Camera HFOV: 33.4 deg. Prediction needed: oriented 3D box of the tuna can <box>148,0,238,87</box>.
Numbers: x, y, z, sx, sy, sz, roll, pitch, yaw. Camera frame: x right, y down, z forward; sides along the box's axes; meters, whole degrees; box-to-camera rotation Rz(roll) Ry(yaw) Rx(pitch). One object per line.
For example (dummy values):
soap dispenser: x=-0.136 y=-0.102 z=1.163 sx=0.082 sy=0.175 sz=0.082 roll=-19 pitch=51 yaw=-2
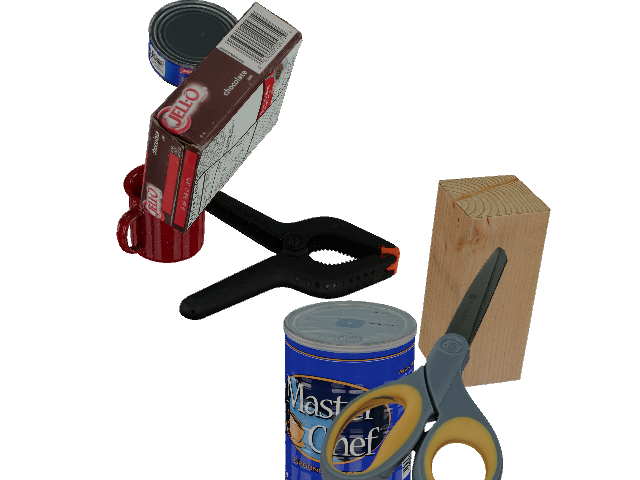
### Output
tuna can: x=-0.114 y=-0.177 z=0.969 sx=0.086 sy=0.086 sz=0.034 roll=0 pitch=-35 yaw=-12

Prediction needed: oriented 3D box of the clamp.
clamp: x=-0.032 y=0.021 z=1.008 sx=0.210 sy=0.164 sz=0.036 roll=8 pitch=-44 yaw=1

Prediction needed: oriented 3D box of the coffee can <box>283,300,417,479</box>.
coffee can: x=0.022 y=0.129 z=0.836 sx=0.103 sy=0.140 sz=0.103 roll=0 pitch=15 yaw=0

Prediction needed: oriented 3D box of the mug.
mug: x=-0.175 y=-0.024 z=1.164 sx=0.093 sy=0.081 sz=0.117 roll=26 pitch=40 yaw=26

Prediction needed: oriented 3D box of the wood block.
wood block: x=0.169 y=0.044 z=1.131 sx=0.090 sy=0.206 sz=0.090 roll=-5 pitch=29 yaw=-16

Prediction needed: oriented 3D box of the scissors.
scissors: x=0.081 y=0.072 z=0.559 sx=0.096 sy=0.016 sz=0.201 roll=27 pitch=47 yaw=30

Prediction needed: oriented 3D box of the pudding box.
pudding box: x=-0.060 y=-0.071 z=0.630 sx=0.039 sy=0.113 sz=0.090 roll=34 pitch=-33 yaw=6
